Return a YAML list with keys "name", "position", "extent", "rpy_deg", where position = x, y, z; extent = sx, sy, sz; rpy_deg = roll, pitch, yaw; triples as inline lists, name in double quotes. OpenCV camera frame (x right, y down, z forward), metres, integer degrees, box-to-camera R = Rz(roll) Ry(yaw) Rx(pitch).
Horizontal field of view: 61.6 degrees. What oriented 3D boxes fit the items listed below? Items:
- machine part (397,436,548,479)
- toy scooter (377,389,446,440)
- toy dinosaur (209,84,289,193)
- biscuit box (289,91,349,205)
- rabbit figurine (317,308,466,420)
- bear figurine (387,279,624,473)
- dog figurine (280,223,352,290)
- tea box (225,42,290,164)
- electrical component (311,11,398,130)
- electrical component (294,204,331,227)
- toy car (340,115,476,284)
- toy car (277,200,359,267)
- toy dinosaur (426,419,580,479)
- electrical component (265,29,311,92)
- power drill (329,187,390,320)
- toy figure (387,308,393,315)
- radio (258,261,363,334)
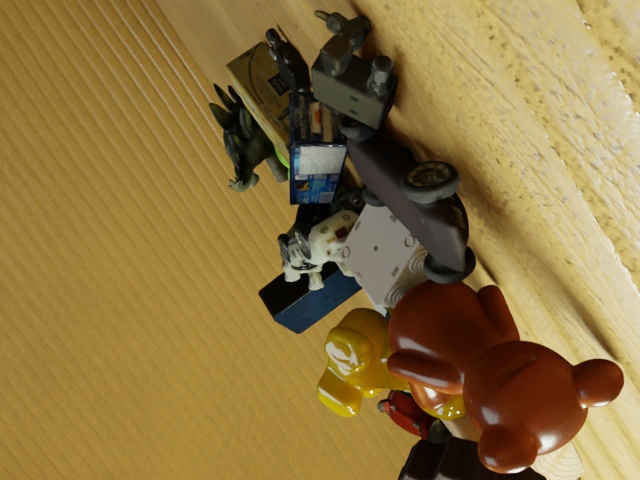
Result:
- name: "machine part"
  position: [0.156, 0.276, 0.547]
  extent: [0.179, 0.179, 0.056]
  rpy_deg: [57, -139, -17]
- name: "toy scooter"
  position: [0.171, 0.269, 0.873]
  extent: [0.135, 0.075, 0.184]
  rpy_deg: [14, -162, 21]
- name: "toy dinosaur"
  position: [-0.137, -0.195, 1.020]
  extent: [0.472, 0.105, 0.198]
  rpy_deg: [-102, -11, -50]
- name: "biscuit box"
  position: [-0.006, -0.096, 0.614]
  extent: [0.202, 0.059, 0.063]
  rpy_deg: [106, 162, -77]
- name: "rabbit figurine"
  position: [0.102, 0.157, 0.649]
  extent: [0.173, 0.121, 0.162]
  rpy_deg: [19, -158, 26]
- name: "bear figurine"
  position: [0.139, 0.109, 0.430]
  extent: [0.131, 0.120, 0.196]
  rpy_deg: [54, 173, -31]
- name: "dog figurine"
  position: [-0.018, -0.029, 0.940]
  extent: [0.172, 0.121, 0.190]
  rpy_deg: [52, -156, -61]
- name: "tea box"
  position: [-0.054, -0.181, 0.749]
  extent: [0.170, 0.068, 0.098]
  rpy_deg: [54, 176, 23]
- name: "electrical component"
  position: [0.024, -0.127, 0.408]
  extent: [0.078, 0.045, 0.102]
  rpy_deg: [26, 172, 12]
- name: "electrical component"
  position: [-0.012, -0.031, 0.801]
  extent: [0.075, 0.048, 0.119]
  rpy_deg: [-62, -19, -77]
- name: "toy car"
  position: [0.071, -0.044, 0.433]
  extent: [0.202, 0.053, 0.089]
  rpy_deg: [-122, 11, -58]
- name: "toy car"
  position: [-0.001, -0.002, 0.669]
  extent: [0.056, 0.073, 0.202]
  rpy_deg: [60, 165, -3]
- name: "toy dinosaur"
  position: [0.277, 0.411, 0.671]
  extent: [0.405, 0.192, 0.131]
  rpy_deg: [57, 178, 6]
- name: "electrical component"
  position: [-0.032, -0.202, 0.637]
  extent: [0.094, 0.021, 0.063]
  rpy_deg: [56, 176, 9]
- name: "power drill"
  position: [0.080, 0.026, 0.752]
  extent: [0.207, 0.086, 0.232]
  rpy_deg: [52, 176, -2]
- name: "toy figure"
  position: [0.116, 0.063, 0.599]
  extent: [0.180, 0.082, 0.089]
  rpy_deg: [59, 167, 30]
- name: "radio"
  position: [0.007, 0.081, 1.051]
  extent: [0.073, 0.229, 0.131]
  rpy_deg: [55, -179, 32]
